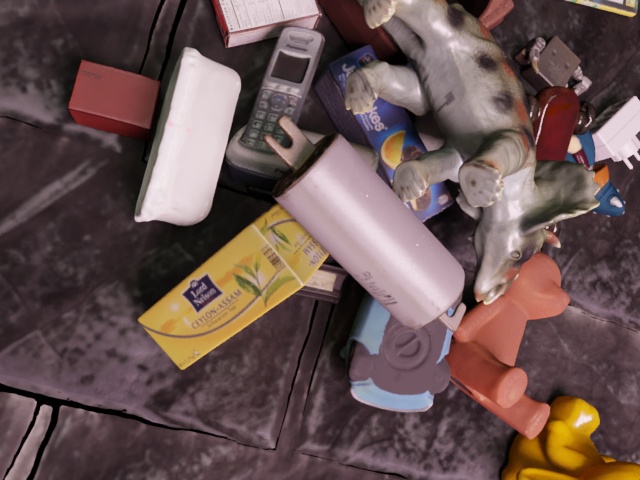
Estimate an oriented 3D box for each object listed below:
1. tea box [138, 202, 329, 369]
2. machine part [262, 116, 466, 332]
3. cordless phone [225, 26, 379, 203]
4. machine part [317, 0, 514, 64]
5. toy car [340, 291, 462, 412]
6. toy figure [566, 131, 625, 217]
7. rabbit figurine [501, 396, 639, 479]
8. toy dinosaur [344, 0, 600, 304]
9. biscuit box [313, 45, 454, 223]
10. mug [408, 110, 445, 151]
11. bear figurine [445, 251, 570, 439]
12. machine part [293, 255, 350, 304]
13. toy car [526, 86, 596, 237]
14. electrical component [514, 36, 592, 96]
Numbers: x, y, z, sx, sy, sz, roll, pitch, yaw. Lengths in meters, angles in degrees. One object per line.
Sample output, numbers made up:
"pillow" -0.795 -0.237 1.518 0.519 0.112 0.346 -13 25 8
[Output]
"tea box" -0.075 0.037 0.494 0.068 0.169 0.098 51 31 -6
"machine part" 0.043 -0.005 0.457 0.243 0.079 0.079 46 76 -17
"cordless phone" -0.003 -0.123 0.546 0.147 0.088 0.184 15 79 8
"machine part" 0.106 -0.301 0.622 0.201 0.087 0.201 -37 96 -16
"toy car" 0.079 0.090 0.570 0.109 0.103 0.161 11 92 -15
"toy figure" 0.328 -0.094 0.675 0.064 0.058 0.154 -28 90 -39
"rabbit figurine" 0.284 0.254 0.577 0.162 0.173 0.121 -12 93 -20
"toy dinosaur" 0.137 -0.139 0.524 0.192 0.131 0.404 -16 84 -40
"biscuit box" 0.070 -0.111 0.607 0.059 0.063 0.202 -31 94 -16
"mug" 0.157 -0.144 0.628 0.107 0.080 0.109 9 59 -10
"bear figurine" 0.227 0.095 0.603 0.196 0.132 0.120 -46 126 -10
"machine part" -0.001 -0.002 0.593 0.084 0.039 0.138 9 85 -6
"toy car" 0.254 -0.079 0.637 0.089 0.053 0.201 0 114 -15
"electrical component" 0.301 -0.217 0.686 0.102 0.045 0.078 46 77 -7
